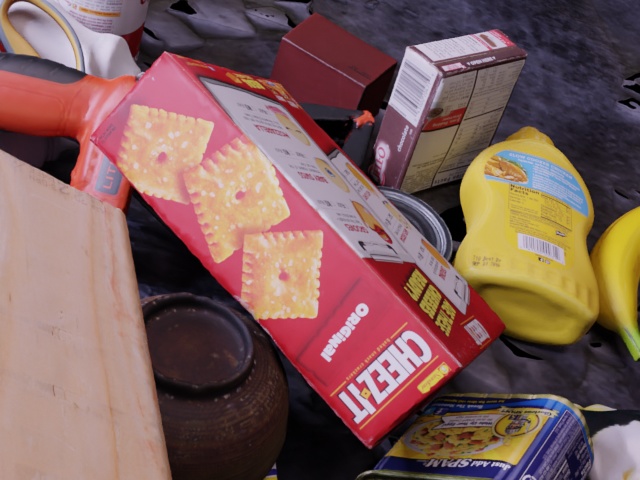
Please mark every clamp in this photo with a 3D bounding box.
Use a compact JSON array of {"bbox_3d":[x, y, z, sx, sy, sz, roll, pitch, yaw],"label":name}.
[{"bbox_3d":[-0.022,-0.045,0.728,0.171,0.039,0.120,-18,67,-31],"label":"clamp"}]

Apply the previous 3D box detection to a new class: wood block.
[{"bbox_3d":[-0.122,0.060,0.395,0.090,0.091,0.206,28,23,-31],"label":"wood block"}]

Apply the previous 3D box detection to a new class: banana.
[{"bbox_3d":[0.235,0.013,0.776,0.069,0.037,0.197,47,47,0],"label":"banana"}]

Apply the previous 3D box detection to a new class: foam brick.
[{"bbox_3d":[0.009,-0.125,0.809,0.078,0.051,0.052,34,45,13],"label":"foam brick"}]

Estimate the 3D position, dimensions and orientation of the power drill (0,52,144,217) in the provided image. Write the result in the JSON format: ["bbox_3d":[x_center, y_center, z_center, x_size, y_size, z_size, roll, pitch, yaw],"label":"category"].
[{"bbox_3d":[-0.197,-0.052,0.606,0.187,0.057,0.184,18,82,-13],"label":"power drill"}]

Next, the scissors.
[{"bbox_3d":[-0.155,-0.055,0.657,0.096,0.016,0.202,-29,95,-13],"label":"scissors"}]

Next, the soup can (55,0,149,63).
[{"bbox_3d":[-0.155,-0.161,0.743,0.068,0.102,0.068,12,43,-11],"label":"soup can"}]

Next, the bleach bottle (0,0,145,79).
[{"bbox_3d":[-0.220,-0.139,0.694,0.251,0.103,0.068,20,47,-2],"label":"bleach bottle"}]

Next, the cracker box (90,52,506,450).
[{"bbox_3d":[-0.004,0.001,0.589,0.214,0.072,0.164,48,15,10],"label":"cracker box"}]

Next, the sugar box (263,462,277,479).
[{"bbox_3d":[-0.064,0.156,0.502,0.093,0.048,0.176,6,46,-16],"label":"sugar box"}]

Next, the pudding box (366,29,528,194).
[{"bbox_3d":[0.089,-0.089,0.760,0.089,0.114,0.039,-18,53,-35],"label":"pudding box"}]

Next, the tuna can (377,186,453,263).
[{"bbox_3d":[0.043,0.004,0.706,0.086,0.034,0.086,11,44,-11],"label":"tuna can"}]

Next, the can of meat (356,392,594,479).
[{"bbox_3d":[0.083,0.124,0.559,0.102,0.057,0.083,-5,23,38],"label":"can of meat"}]

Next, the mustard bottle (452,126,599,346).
[{"bbox_3d":[0.145,-0.017,0.750,0.096,0.058,0.191,19,43,-5],"label":"mustard bottle"}]
